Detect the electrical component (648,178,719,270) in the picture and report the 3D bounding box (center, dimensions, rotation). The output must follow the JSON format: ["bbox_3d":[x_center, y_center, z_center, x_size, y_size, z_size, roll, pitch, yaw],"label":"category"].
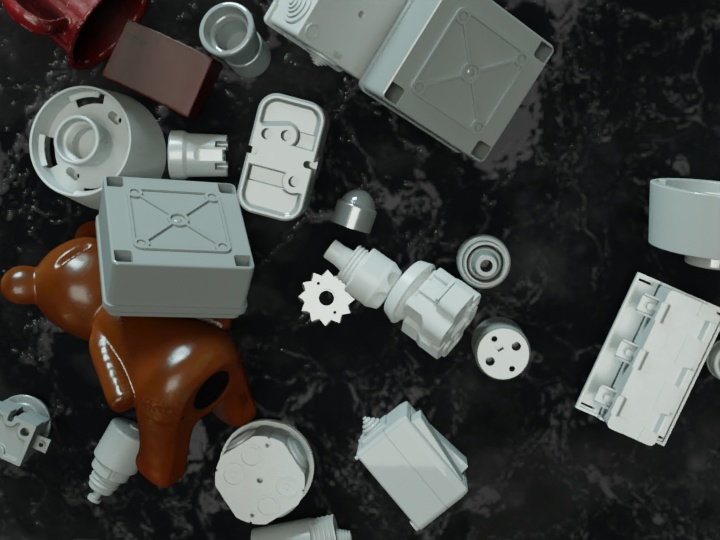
[{"bbox_3d":[0.275,-0.033,0.829,0.108,0.108,0.060,5,102,3],"label":"electrical component"}]

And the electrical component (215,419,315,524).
[{"bbox_3d":[-0.080,0.168,0.895,0.080,0.051,0.080,0,96,3],"label":"electrical component"}]

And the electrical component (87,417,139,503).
[{"bbox_3d":[-0.206,0.161,0.907,0.040,0.040,0.078,31,97,0],"label":"electrical component"}]

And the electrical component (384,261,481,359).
[{"bbox_3d":[0.057,0.029,0.866,0.057,0.078,0.058,36,64,17],"label":"electrical component"}]

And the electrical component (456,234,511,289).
[{"bbox_3d":[0.100,-0.006,0.862,0.043,0.062,0.043,0,96,3],"label":"electrical component"}]

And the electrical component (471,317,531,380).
[{"bbox_3d":[0.114,0.063,0.871,0.045,0.055,0.045,0,95,3],"label":"electrical component"}]

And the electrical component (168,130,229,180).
[{"bbox_3d":[-0.132,-0.094,0.878,0.046,0.040,0.040,0,96,-3],"label":"electrical component"}]

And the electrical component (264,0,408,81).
[{"bbox_3d":[-0.011,-0.203,0.832,0.100,0.048,0.099,26,99,-43],"label":"electrical component"}]

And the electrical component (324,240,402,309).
[{"bbox_3d":[0.000,0.000,0.878,0.062,0.043,0.043,36,97,1],"label":"electrical component"}]

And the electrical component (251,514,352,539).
[{"bbox_3d":[-0.047,0.231,0.903,0.081,0.043,0.043,-12,95,4],"label":"electrical component"}]

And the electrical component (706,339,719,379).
[{"bbox_3d":[0.299,0.075,0.858,0.035,0.061,0.035,0,96,3],"label":"electrical component"}]

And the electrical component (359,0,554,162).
[{"bbox_3d":[0.074,-0.157,0.831,0.109,0.056,0.108,29,97,-27],"label":"electrical component"}]

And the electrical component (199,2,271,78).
[{"bbox_3d":[-0.096,-0.179,0.854,0.044,0.065,0.044,-2,79,12],"label":"electrical component"}]

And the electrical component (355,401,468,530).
[{"bbox_3d":[0.041,0.151,0.881,0.061,0.061,0.096,-40,92,6],"label":"electrical component"}]

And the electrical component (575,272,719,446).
[{"bbox_3d":[0.236,0.074,0.861,0.079,0.063,0.121,24,97,1],"label":"electrical component"}]

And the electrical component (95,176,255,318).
[{"bbox_3d":[-0.145,-0.018,0.834,0.109,0.108,0.056,2,131,-20],"label":"electrical component"}]

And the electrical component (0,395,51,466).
[{"bbox_3d":[-0.288,0.132,0.901,0.066,0.055,0.048,24,96,1],"label":"electrical component"}]

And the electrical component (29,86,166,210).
[{"bbox_3d":[-0.217,-0.100,0.882,0.099,0.064,0.099,-1,86,14],"label":"electrical component"}]

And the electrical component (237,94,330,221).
[{"bbox_3d":[-0.060,-0.090,0.864,0.054,0.059,0.095,15,96,2],"label":"electrical component"}]
